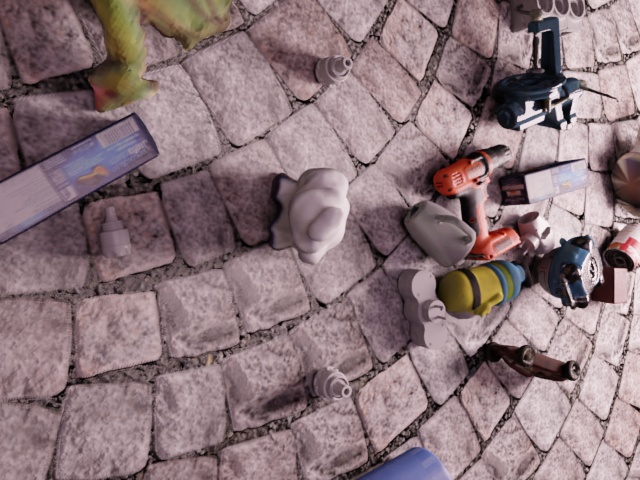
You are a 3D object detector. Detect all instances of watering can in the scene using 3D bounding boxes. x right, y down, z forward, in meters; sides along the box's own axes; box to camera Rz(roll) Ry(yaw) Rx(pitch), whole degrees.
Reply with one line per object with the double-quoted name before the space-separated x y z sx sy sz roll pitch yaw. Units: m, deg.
"watering can" 0.792 -0.114 1.197 0.226 0.104 0.345 -24 100 -28

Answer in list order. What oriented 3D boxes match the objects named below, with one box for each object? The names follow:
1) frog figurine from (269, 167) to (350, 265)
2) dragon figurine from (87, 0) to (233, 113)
"frog figurine" 0.002 -0.036 0.707 0.121 0.159 0.139 29 76 -28
"dragon figurine" -0.211 -0.356 0.648 0.240 0.122 0.414 30 76 -44
